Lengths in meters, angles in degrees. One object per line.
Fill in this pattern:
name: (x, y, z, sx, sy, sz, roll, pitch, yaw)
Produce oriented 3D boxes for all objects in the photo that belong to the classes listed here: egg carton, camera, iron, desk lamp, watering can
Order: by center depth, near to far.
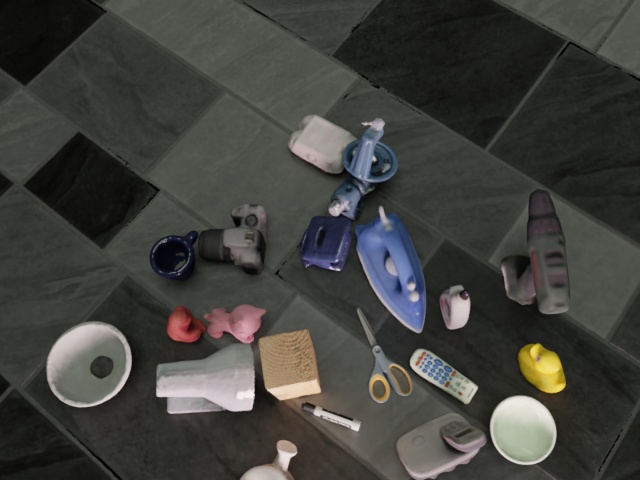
watering can: (-0.096, 0.440, 1.003, 0.101, 0.194, 0.173, 4, 70, 4)
desk lamp: (-0.208, 0.264, 1.060, 0.203, 0.213, 0.118, -5, 70, 0)
iron: (0.161, 0.056, 1.163, 0.118, 0.141, 0.258, -20, 71, -5)
camera: (-0.186, -0.007, 1.218, 0.136, 0.101, 0.143, 1, 70, 2)
egg carton: (0.007, -0.217, 1.306, 0.150, 0.069, 0.107, 30, 74, 12)

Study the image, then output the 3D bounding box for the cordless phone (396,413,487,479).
cordless phone: (0.219, 0.370, 1.023, 0.147, 0.185, 0.094, -26, 71, -7)

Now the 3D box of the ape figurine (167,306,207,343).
ape figurine: (-0.279, 0.168, 1.162, 0.076, 0.092, 0.078, -16, 70, -4)

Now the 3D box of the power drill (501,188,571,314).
power drill: (0.423, 0.041, 1.125, 0.075, 0.208, 0.229, -6, 70, 0)

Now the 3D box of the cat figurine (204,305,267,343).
cat figurine: (-0.169, 0.162, 1.147, 0.127, 0.118, 0.067, 6, 70, 4)

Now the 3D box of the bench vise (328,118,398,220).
bench vise: (0.096, -0.144, 1.196, 0.121, 0.220, 0.207, 15, 71, 7)

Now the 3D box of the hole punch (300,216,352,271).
hole punch: (0.011, 0.004, 1.213, 0.101, 0.091, 0.109, 13, 71, 7)

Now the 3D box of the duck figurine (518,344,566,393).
duck figurine: (0.440, 0.246, 1.115, 0.077, 0.086, 0.104, -32, 72, -9)

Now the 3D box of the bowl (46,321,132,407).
bowl: (-0.449, 0.251, 1.146, 0.167, 0.075, 0.167, -1, 70, 2)

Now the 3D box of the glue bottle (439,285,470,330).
glue bottle: (0.269, 0.122, 1.118, 0.037, 0.173, 0.078, -14, 70, -3)

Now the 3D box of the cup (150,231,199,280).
cup: (-0.293, 0.037, 1.209, 0.091, 0.095, 0.118, 36, 75, 14)
